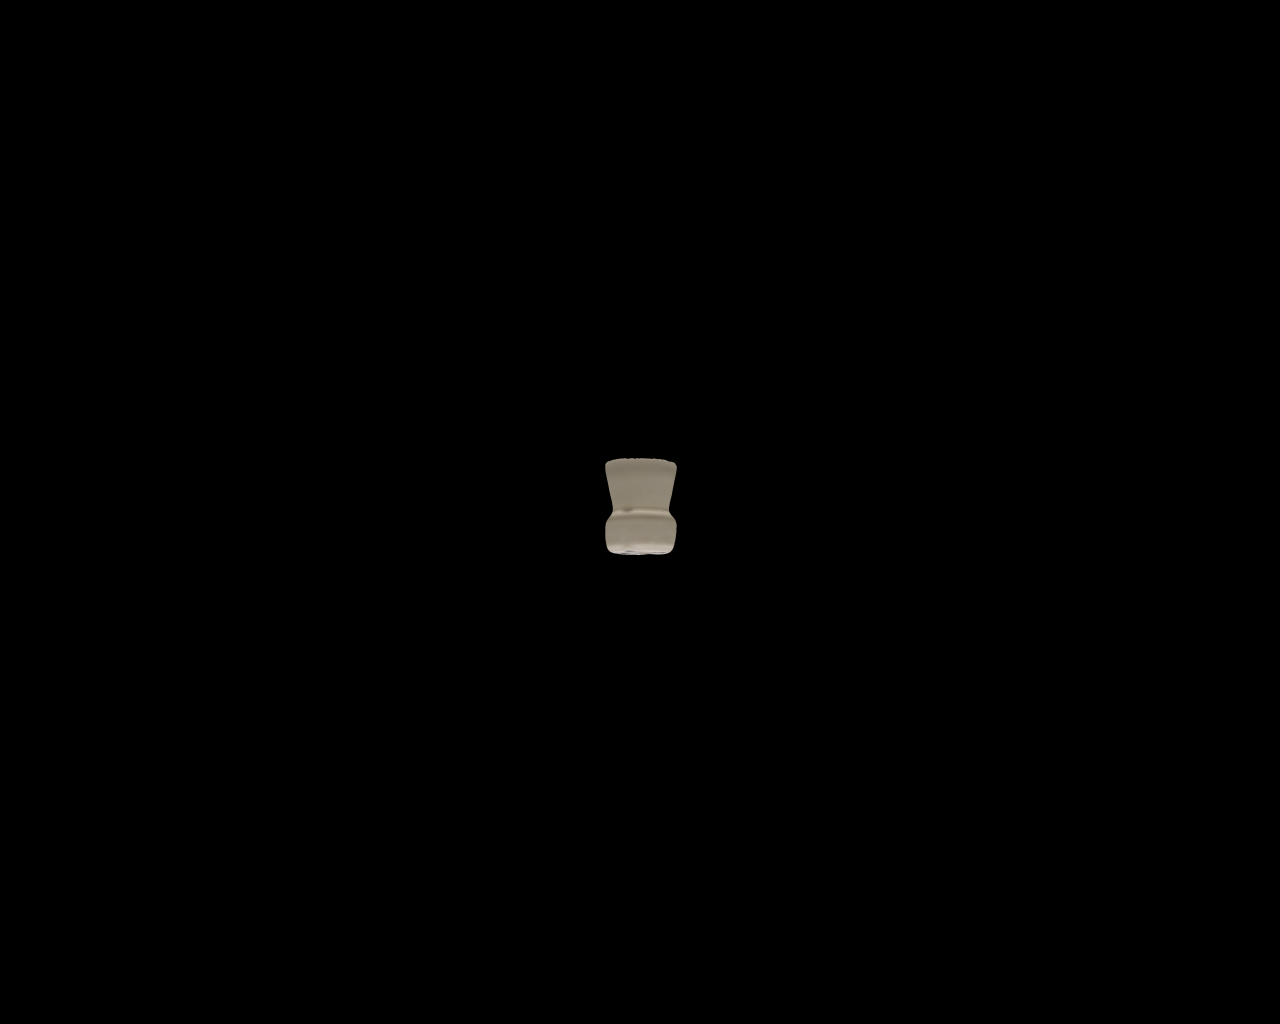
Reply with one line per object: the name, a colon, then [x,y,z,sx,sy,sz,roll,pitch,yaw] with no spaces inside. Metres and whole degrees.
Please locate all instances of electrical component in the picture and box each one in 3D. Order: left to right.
electrical component: [0.001,-0.003,0.650,0.045,0.055,0.045,0,-7,0]
